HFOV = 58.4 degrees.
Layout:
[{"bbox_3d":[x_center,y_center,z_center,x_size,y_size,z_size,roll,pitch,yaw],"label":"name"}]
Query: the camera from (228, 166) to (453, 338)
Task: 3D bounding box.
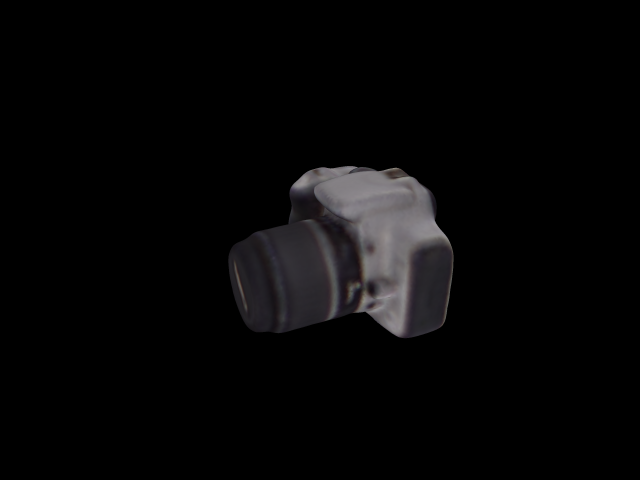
[{"bbox_3d":[0.004,0.001,0.400,0.137,0.101,0.142,-13,32,-22],"label":"camera"}]
